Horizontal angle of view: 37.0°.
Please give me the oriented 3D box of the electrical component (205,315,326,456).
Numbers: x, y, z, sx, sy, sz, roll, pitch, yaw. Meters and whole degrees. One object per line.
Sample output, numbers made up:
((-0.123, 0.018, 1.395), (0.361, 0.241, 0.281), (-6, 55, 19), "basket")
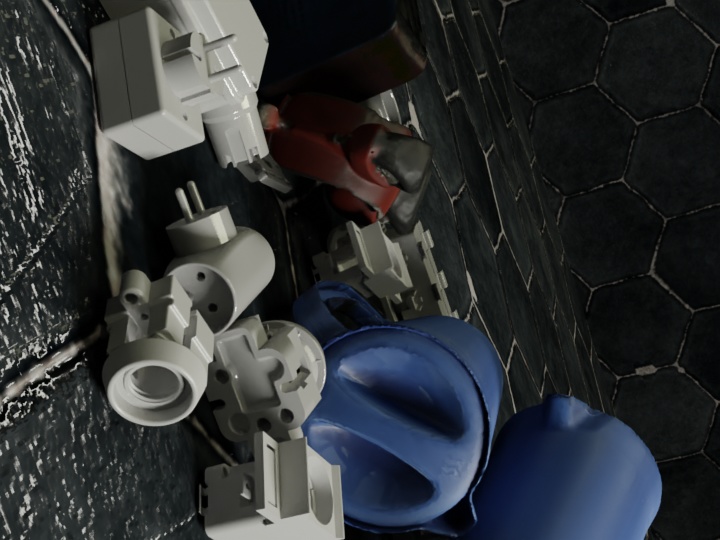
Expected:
((-0.053, 0.062, 0.622), (0.057, 0.058, 0.078), (-47, 119, -68), "electrical component")

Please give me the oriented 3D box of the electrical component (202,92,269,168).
((-0.083, -0.094, 0.704), (0.040, 0.040, 0.046), (-68, 144, -65), "electrical component")

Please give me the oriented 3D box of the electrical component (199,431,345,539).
((-0.047, 0.122, 0.570), (0.081, 0.064, 0.042), (53, 25, -52), "electrical component")

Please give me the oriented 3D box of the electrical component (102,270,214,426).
((-0.097, 0.041, 0.516), (0.055, 0.048, 0.066), (-97, 163, -53), "electrical component")

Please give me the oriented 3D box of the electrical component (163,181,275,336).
((-0.085, -0.011, 0.606), (0.077, 0.043, 0.079), (-56, 128, -70), "electrical component")

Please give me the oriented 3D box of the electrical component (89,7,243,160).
((-0.100, -0.107, 0.588), (0.047, 0.077, 0.065), (32, 44, -67), "electrical component")

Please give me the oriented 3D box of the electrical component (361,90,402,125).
((0.001, -0.142, 0.990), (0.053, 0.059, 0.095), (57, 23, -46), "electrical component")

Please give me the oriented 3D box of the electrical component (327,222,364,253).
((-0.006, -0.024, 0.899), (0.061, 0.035, 0.035), (-38, 111, -75), "electrical component")

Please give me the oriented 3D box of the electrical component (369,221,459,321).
((0.045, 0.022, 0.971), (0.078, 0.063, 0.121), (-58, 130, -69), "electrical component")

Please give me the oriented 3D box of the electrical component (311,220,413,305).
((0.000, 0.000, 0.839), (0.081, 0.064, 0.042), (44, 26, -59), "electrical component")

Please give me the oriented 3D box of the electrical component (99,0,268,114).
((-0.106, -0.158, 0.651), (0.078, 0.057, 0.113), (-86, 154, -51), "electrical component")
